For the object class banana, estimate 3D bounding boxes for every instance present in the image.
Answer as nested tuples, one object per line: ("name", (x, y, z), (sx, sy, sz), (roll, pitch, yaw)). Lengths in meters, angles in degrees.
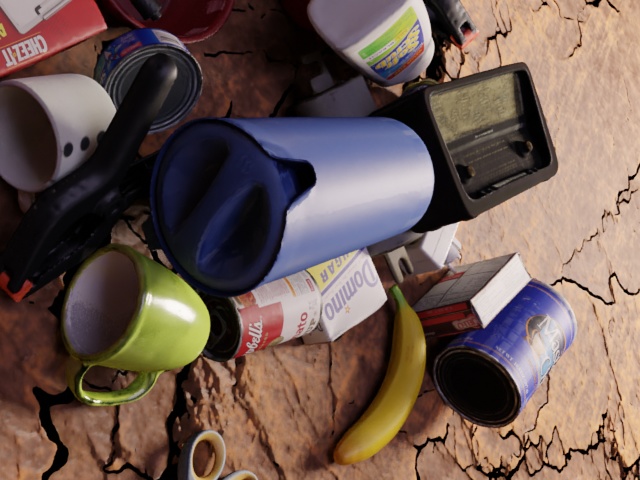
("banana", (0.067, 0.144, 1.056), (0.069, 0.037, 0.197), (29, 58, -15))

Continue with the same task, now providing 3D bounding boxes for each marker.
("marker", (-0.169, -0.222, 0.847), (0.121, 0.020, 0.020), (48, 51, -25))

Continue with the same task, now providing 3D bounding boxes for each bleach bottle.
("bleach bottle", (0.071, -0.207, 1.058), (0.068, 0.103, 0.250), (54, 12, 13))

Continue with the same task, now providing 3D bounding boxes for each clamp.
("clamp", (-0.164, -0.036, 0.823), (0.036, 0.164, 0.210), (41, 87, 16))
("clamp", (0.095, -0.268, 1.090), (0.171, 0.120, 0.039), (43, 89, 10))

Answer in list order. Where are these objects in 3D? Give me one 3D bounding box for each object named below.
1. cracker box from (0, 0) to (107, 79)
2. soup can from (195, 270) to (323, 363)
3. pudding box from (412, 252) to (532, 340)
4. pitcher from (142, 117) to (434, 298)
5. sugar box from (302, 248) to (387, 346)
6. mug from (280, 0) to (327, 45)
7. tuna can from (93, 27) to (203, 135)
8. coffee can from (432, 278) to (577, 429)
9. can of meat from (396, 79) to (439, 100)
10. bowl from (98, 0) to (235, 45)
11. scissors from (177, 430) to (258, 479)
("cracker box", (-0.280, -0.218, 0.783), (0.163, 0.072, 0.213), (-36, 106, -41))
("soup can", (-0.056, 0.062, 0.932), (0.102, 0.069, 0.068), (-14, 89, -45))
("pudding box", (0.156, 0.059, 1.122), (0.113, 0.090, 0.039), (-40, 107, -43))
("pitcher", (-0.019, -0.038, 0.874), (0.242, 0.149, 0.145), (-14, 129, -53))
("sugar box", (-0.006, 0.001, 1.010), (0.093, 0.048, 0.176), (-32, 101, -41))
("mug", (0.010, -0.250, 1.068), (0.081, 0.093, 0.117), (-37, 145, -35))
("tuna can", (-0.143, -0.132, 0.884), (0.086, 0.086, 0.034), (14, 29, -41))
("coffee can", (0.198, 0.118, 1.139), (0.140, 0.103, 0.103), (-41, 108, -41))
("can of meat", (0.106, -0.107, 1.139), (0.083, 0.058, 0.102), (-43, 110, -40))
("bowl", (-0.150, -0.240, 0.924), (0.161, 0.055, 0.162), (12, 72, -42))
("scissors", (-0.117, 0.218, 0.849), (0.201, 0.016, 0.096), (-20, 87, -55))
